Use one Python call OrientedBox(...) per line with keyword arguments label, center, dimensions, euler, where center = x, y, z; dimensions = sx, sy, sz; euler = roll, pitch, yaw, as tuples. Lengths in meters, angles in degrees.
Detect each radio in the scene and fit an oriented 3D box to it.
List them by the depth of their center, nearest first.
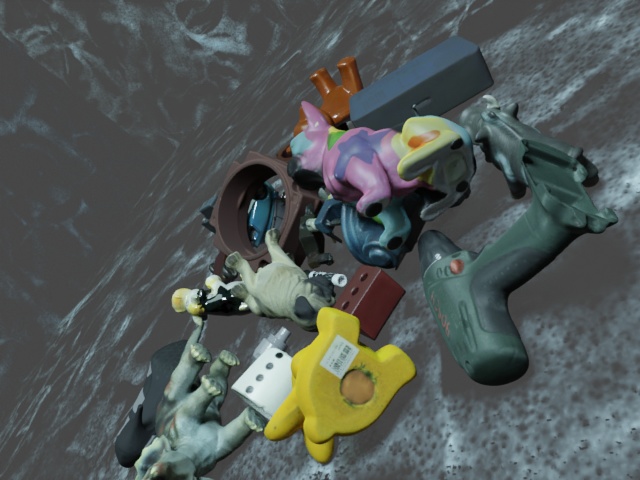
OrientedBox(label="radio", center=(0.163, -0.252, 0.918), dimensions=(0.230, 0.073, 0.131), euler=(-27, 28, 12))

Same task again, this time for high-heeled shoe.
OrientedBox(label="high-heeled shoe", center=(-0.307, 0.307, 1.024), dimensions=(0.249, 0.086, 0.145), euler=(-61, -11, -64))

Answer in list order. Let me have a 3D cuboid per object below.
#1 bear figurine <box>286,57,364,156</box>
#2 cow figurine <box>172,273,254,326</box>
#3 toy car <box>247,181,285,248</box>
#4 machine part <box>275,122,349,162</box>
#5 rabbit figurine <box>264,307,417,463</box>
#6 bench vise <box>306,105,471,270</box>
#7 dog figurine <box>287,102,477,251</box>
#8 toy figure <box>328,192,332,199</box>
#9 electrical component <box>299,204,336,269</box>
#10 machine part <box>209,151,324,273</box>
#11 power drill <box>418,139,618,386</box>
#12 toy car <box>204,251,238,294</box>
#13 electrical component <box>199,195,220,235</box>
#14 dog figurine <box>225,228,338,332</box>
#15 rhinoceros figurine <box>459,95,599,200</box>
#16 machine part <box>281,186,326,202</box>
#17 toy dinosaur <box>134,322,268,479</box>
OrientedBox(label="bear figurine", center=(0.004, -0.256, 1.055), dimensions=(0.120, 0.131, 0.196), euler=(-5, 29, 48))
OrientedBox(label="cow figurine", center=(-0.176, 0.109, 0.959), dimensions=(0.167, 0.068, 0.098), euler=(-14, 26, -16))
OrientedBox(label="toy car", center=(-0.122, -0.052, 1.138), dimensions=(0.109, 0.103, 0.161), euler=(-19, 64, 60))
OrientedBox(label="machine part", center=(-0.013, -0.191, 1.162), dimensions=(0.179, 0.056, 0.179), euler=(-25, 23, 11))
OrientedBox(label="rabbit figurine", center=(0.013, 0.168, 0.618), dimensions=(0.162, 0.122, 0.173), euler=(-65, 12, -10))
OrientedBox(label="bench vise", center=(0.080, -0.051, 0.766), dimensions=(0.241, 0.128, 0.223), euler=(-8, 52, 44))
OrientedBox(label="dog figurine", center=(0.058, -0.108, 0.658), dimensions=(0.191, 0.108, 0.219), euler=(-40, 50, 6))
OrientedBox(label="toy figure", center=(0.067, -0.106, 0.920), dimensions=(0.180, 0.089, 0.082), euler=(-72, -7, -58))
OrientedBox(label="electrical component", center=(-0.002, -0.002, 0.884), dimensions=(0.045, 0.078, 0.102), euler=(-9, 38, 12))
OrientedBox(label="machine part", center=(-0.101, -0.049, 0.987), dimensions=(0.201, 0.087, 0.201), euler=(30, 101, 36))
OrientedBox(label="power drill", center=(0.170, 0.006, 0.527), dimensions=(0.207, 0.086, 0.232), euler=(-55, 23, 34))
OrientedBox(label="toy car", center=(-0.210, 0.070, 1.179), dimensions=(0.089, 0.053, 0.202), euler=(-49, 19, 13))
OrientedBox(label="electrical component", center=(-0.211, -0.047, 1.250), dimensions=(0.115, 0.134, 0.058), euler=(-23, 35, 50))
OrientedBox(label="dog figurine", center=(-0.043, 0.099, 0.828), dimensions=(0.121, 0.172, 0.191), euler=(-40, 54, -12))
OrientedBox(label="rhinoceros figurine", center=(0.222, -0.100, 0.609), dimensions=(0.073, 0.112, 0.190), euler=(-47, 32, 12))
OrientedBox(label="machine part", center=(-0.034, -0.096, 1.136), dimensions=(0.139, 0.039, 0.084), euler=(-14, 50, 50))
OrientedBox(label="toy dinosaur", center=(-0.196, 0.270, 0.804), dimensions=(0.192, 0.131, 0.405), euler=(-50, 18, -2))
